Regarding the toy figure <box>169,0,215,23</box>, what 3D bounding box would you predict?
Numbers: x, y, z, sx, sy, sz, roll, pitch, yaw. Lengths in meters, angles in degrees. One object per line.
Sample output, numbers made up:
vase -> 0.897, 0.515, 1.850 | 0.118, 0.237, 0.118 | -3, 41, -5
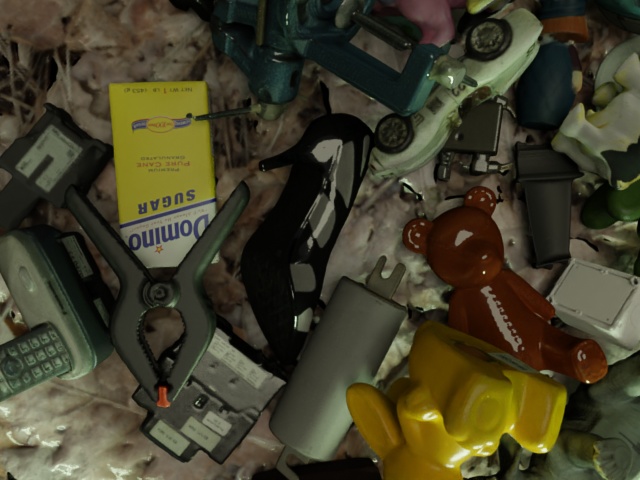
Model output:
toy figure -> -0.091, -0.302, 0.499 | 0.082, 0.089, 0.180 | 23, 88, -14

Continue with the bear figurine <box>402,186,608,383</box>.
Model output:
bear figurine -> 0.173, 0.053, 0.532 | 0.120, 0.132, 0.195 | -24, 102, -3

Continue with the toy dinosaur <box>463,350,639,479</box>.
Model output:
toy dinosaur -> 0.291, 0.194, 0.548 | 0.405, 0.192, 0.131 | -33, 85, -20

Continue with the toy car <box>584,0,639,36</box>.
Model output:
toy car -> 0.332, -0.262, 0.538 | 0.109, 0.162, 0.102 | -34, 138, 6

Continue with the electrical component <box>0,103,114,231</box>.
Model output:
electrical component -> -0.260, -0.062, 0.514 | 0.075, 0.048, 0.119 | 35, 89, -7

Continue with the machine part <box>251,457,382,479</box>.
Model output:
machine part -> 0.005, 0.340, 0.548 | 0.201, 0.087, 0.201 | -5, 95, -7

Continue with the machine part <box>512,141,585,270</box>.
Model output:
machine part -> 0.246, -0.037, 0.579 | 0.084, 0.039, 0.138 | -2, 92, -12

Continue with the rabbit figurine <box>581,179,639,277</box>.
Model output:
rabbit figurine -> 0.367, -0.036, 0.570 | 0.159, 0.121, 0.170 | -9, 79, 2

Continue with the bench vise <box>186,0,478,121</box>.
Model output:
bench vise -> 0.008, -0.170, 0.451 | 0.241, 0.129, 0.223 | 38, 124, 22

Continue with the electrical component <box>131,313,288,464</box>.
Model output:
electrical component -> -0.115, 0.151, 0.537 | 0.115, 0.058, 0.134 | 42, 88, -4

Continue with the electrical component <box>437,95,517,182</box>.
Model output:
electrical component -> 0.164, -0.112, 0.564 | 0.078, 0.045, 0.102 | 1, 90, 22

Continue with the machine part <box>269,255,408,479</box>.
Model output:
machine part -> 0.017, 0.127, 0.542 | 0.079, 0.079, 0.243 | 27, 91, -7

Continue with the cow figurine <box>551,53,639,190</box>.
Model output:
cow figurine -> 0.322, -0.130, 0.535 | 0.167, 0.068, 0.098 | -42, 73, -7

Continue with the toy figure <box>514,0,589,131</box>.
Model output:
toy figure -> 0.242, -0.194, 0.558 | 0.064, 0.058, 0.154 | 11, 94, 12

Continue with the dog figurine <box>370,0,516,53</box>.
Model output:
dog figurine -> 0.077, -0.281, 0.506 | 0.191, 0.108, 0.219 | -38, 93, 18

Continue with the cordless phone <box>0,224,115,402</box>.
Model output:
cordless phone -> -0.295, 0.079, 0.503 | 0.184, 0.089, 0.146 | -25, 96, 0

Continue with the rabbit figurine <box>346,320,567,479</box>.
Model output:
rabbit figurine -> 0.094, 0.164, 0.456 | 0.122, 0.163, 0.173 | 8, 100, -43

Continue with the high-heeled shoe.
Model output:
high-heeled shoe -> -0.001, -0.002, 0.553 | 0.145, 0.086, 0.248 | -20, 120, -39

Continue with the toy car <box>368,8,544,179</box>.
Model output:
toy car -> 0.125, -0.132, 0.514 | 0.201, 0.073, 0.056 | -45, 75, 13
